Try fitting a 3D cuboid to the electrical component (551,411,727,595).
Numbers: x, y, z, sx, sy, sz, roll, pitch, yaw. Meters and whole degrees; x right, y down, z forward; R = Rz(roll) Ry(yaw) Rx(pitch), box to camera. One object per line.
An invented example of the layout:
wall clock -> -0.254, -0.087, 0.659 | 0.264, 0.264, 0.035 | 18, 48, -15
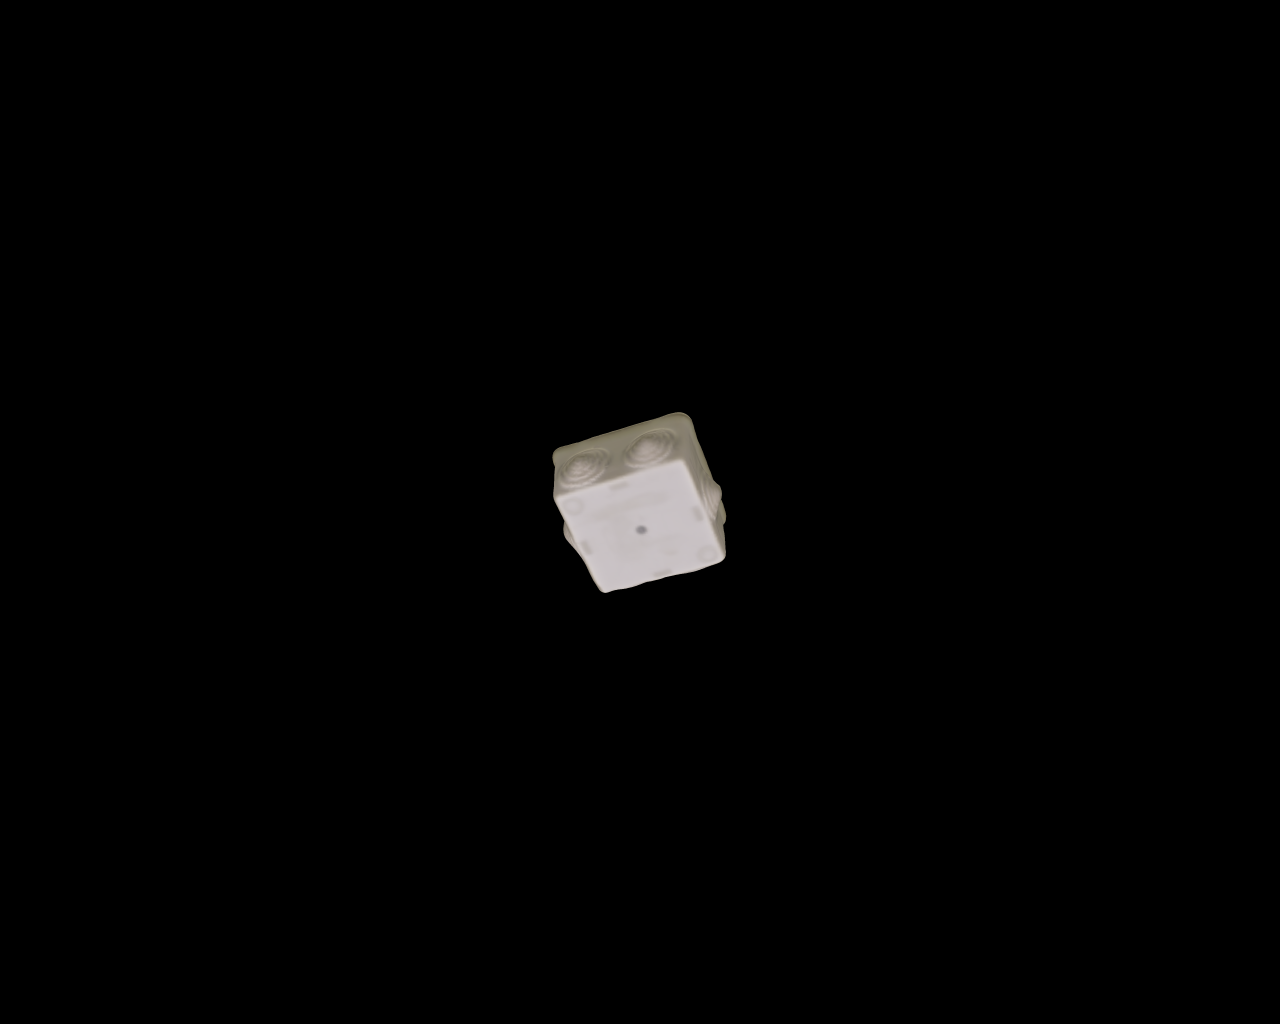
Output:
electrical component -> 0.001, -0.003, 0.650 | 0.100, 0.099, 0.048 | -15, 36, 11
